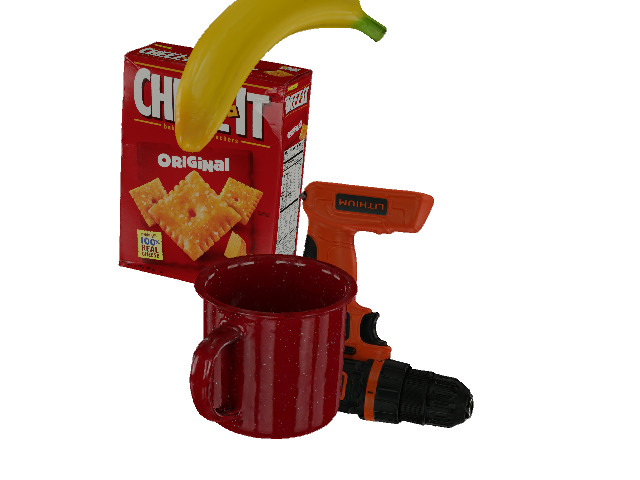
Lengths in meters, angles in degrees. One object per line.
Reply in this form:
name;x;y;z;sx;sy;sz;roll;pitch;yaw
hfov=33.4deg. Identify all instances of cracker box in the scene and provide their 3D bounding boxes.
cracker box;-0.103;-0.064;1.002;0.164;0.214;0.072;13;24;17

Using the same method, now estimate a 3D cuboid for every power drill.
power drill;0.042;0.051;0.862;0.184;0.187;0.057;8;-1;13

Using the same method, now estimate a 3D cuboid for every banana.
banana;-0.032;-0.126;0.677;0.197;0.069;0.037;-37;-3;-36

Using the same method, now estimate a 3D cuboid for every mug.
mug;-0.033;0.065;0.611;0.093;0.081;0.117;14;23;28
